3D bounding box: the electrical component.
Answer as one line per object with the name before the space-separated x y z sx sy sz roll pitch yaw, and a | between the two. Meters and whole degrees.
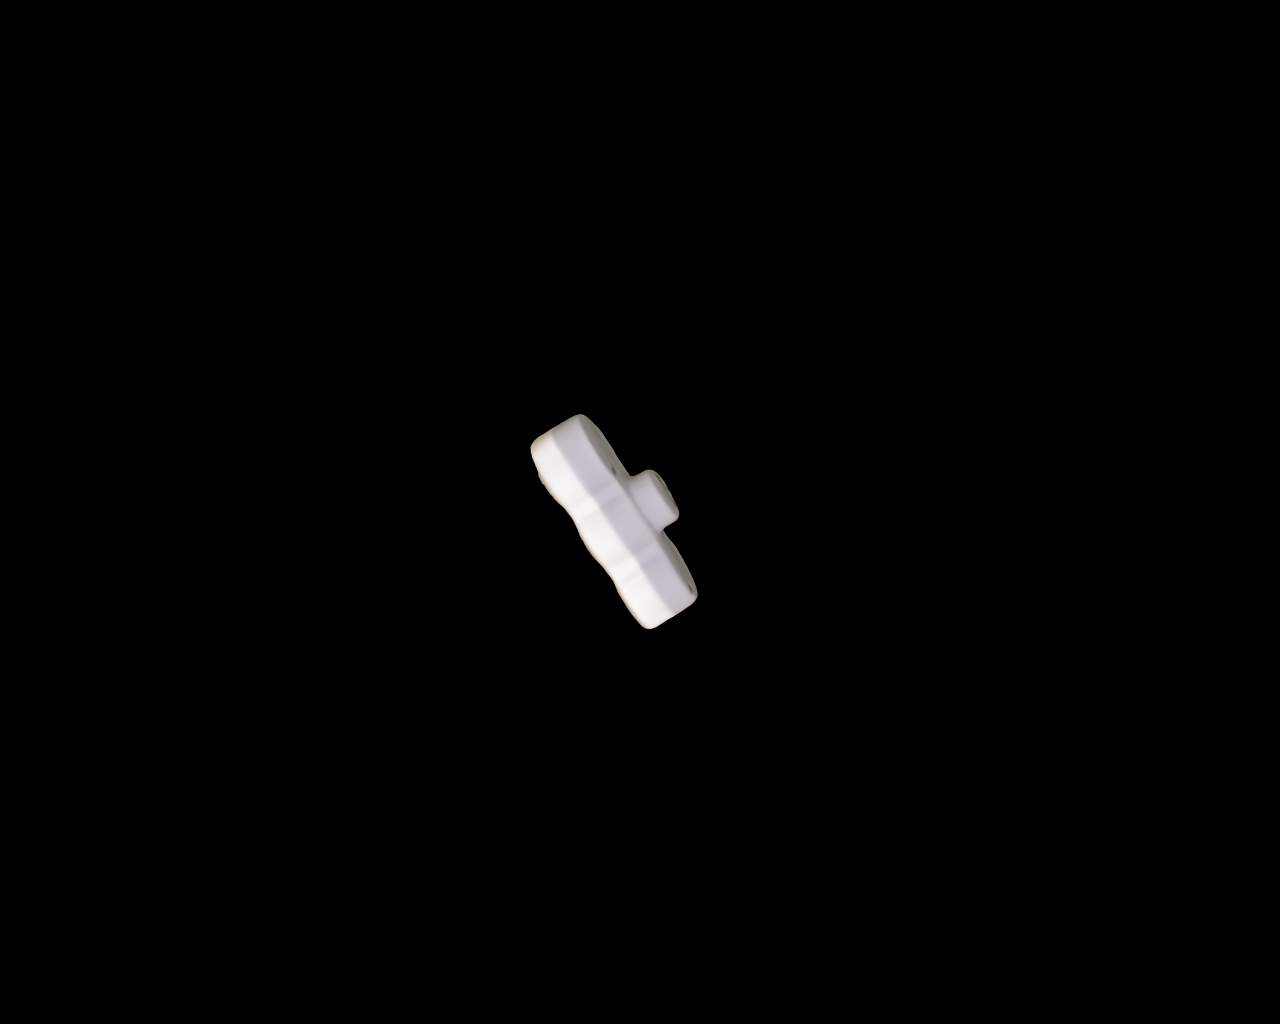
electrical component | 0.001 -0.003 0.650 0.074 0.138 0.052 -31 11 7
